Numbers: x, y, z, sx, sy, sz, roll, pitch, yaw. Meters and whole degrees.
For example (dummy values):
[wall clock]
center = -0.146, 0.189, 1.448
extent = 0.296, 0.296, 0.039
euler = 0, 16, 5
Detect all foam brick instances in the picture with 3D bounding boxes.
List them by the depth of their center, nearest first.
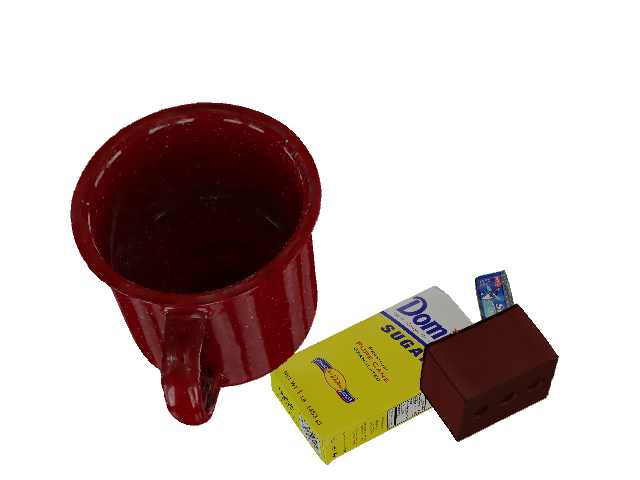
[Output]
[foam brick]
center = 0.113, 0.090, 0.726
extent = 0.078, 0.053, 0.051
euler = -23, 52, -19

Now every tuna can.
[tuna can]
center = 0.197, 0.078, 1.181
extent = 0.034, 0.086, 0.086
euler = -13, -3, 13

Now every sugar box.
[sugar box]
center = 0.055, 0.113, 0.926
extent = 0.176, 0.048, 0.093
euler = -27, 52, -17

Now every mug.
[mug]
center = -0.044, 0.016, 0.419
extent = 0.093, 0.117, 0.081
euler = -1, -34, 4
